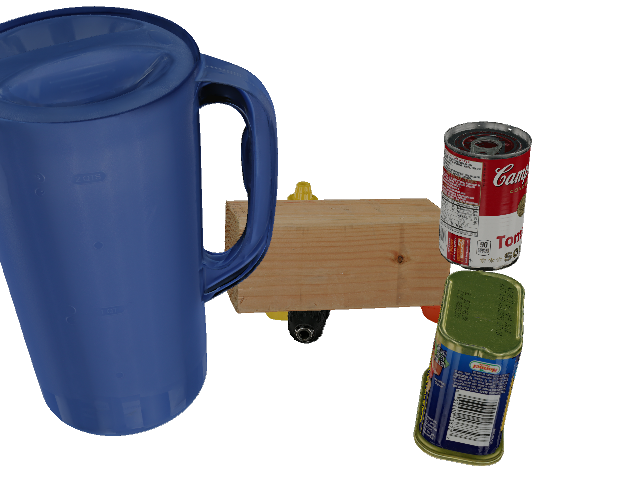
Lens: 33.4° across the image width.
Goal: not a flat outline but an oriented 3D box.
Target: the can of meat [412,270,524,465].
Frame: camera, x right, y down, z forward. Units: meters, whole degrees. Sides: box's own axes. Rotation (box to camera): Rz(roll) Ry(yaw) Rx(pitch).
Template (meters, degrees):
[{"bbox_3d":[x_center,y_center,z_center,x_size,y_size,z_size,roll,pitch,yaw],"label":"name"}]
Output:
[{"bbox_3d":[0.096,0.077,0.680,0.057,0.084,0.102,10,29,6],"label":"can of meat"}]

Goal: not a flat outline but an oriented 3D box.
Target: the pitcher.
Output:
[{"bbox_3d":[-0.117,-0.004,0.627,0.149,0.243,0.144,29,46,34],"label":"pitcher"}]

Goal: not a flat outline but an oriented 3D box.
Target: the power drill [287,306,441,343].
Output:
[{"bbox_3d":[0.055,0.062,1.241,0.187,0.057,0.184,1,28,4],"label":"power drill"}]

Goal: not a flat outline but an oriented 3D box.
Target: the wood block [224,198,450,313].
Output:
[{"bbox_3d":[0.015,0.013,1.036,0.206,0.091,0.090,-1,16,-13],"label":"wood block"}]

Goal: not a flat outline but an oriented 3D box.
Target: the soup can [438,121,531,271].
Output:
[{"bbox_3d":[0.130,-0.035,0.851,0.068,0.102,0.068,0,28,0],"label":"soup can"}]

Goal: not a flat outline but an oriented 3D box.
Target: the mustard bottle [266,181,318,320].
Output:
[{"bbox_3d":[-0.028,0.012,1.442,0.096,0.192,0.058,-5,25,-18],"label":"mustard bottle"}]
